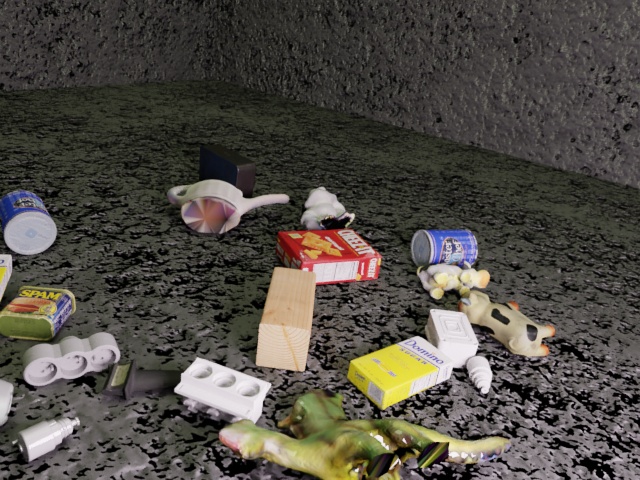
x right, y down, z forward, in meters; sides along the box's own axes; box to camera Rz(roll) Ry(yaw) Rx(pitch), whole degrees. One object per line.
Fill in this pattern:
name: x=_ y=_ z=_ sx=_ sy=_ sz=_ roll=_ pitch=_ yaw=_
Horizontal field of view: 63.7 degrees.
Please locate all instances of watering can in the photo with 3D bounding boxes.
watering can: x=-0.253 y=-0.102 z=1.436 sx=0.347 sy=0.102 sz=0.229 roll=4 pitch=26 yaw=-9

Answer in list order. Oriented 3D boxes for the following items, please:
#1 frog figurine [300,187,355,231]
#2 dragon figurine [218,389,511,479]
frog figurine: x=0.004 y=-0.072 z=1.429 sx=0.138 sy=0.120 sz=0.162 roll=-24 pitch=42 yaw=-21
dragon figurine: x=0.055 y=0.275 z=0.746 sx=0.410 sy=0.121 sz=0.245 roll=3 pitch=15 yaw=-32
